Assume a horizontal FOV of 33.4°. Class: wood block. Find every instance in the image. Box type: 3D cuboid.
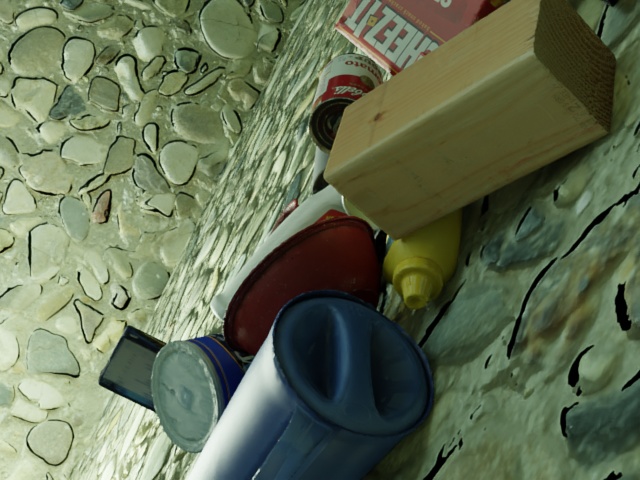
[{"bbox_3d":[0.111,-0.093,0.812,0.207,0.090,0.090,-28,33,41],"label":"wood block"}]

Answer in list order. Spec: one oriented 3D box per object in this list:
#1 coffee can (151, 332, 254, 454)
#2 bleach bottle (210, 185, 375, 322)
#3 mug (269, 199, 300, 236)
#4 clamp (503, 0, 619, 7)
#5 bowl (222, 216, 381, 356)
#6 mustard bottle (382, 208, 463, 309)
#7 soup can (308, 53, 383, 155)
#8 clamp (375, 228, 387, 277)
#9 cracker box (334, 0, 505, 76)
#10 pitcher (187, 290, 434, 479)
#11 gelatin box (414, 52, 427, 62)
[{"bbox_3d":[-0.072,0.134,1.002,0.103,0.140,0.103,9,103,46],"label":"coffee can"},{"bbox_3d":[-0.008,0.001,1.171,0.251,0.102,0.068,-54,16,3],"label":"bleach bottle"},{"bbox_3d":[-0.013,0.010,1.265,0.093,0.081,0.117,-63,11,-6],"label":"mug"},{"bbox_3d":[0.200,-0.227,0.923,0.165,0.036,0.209,-26,27,41],"label":"clamp"},{"bbox_3d":[-0.002,0.057,0.912,0.162,0.055,0.162,-30,-31,-20],"label":"bowl"},{"bbox_3d":[0.090,-0.011,0.924,0.096,0.058,0.191,-57,12,38],"label":"mustard bottle"},{"bbox_3d":[0.028,-0.138,1.081,0.069,0.068,0.102,-54,14,34],"label":"soup can"},{"bbox_3d":[0.035,0.063,1.047,0.172,0.039,0.120,124,169,-64],"label":"clamp"},{"bbox_3d":[0.130,-0.267,1.109,0.164,0.071,0.214,46,113,37],"label":"cracker box"},{"bbox_3d":[-0.027,0.167,0.850,0.243,0.149,0.145,-57,41,39],"label":"pitcher"},{"bbox_3d":[0.114,-0.130,1.044,0.030,0.089,0.073,5,-57,-52],"label":"gelatin box"}]
